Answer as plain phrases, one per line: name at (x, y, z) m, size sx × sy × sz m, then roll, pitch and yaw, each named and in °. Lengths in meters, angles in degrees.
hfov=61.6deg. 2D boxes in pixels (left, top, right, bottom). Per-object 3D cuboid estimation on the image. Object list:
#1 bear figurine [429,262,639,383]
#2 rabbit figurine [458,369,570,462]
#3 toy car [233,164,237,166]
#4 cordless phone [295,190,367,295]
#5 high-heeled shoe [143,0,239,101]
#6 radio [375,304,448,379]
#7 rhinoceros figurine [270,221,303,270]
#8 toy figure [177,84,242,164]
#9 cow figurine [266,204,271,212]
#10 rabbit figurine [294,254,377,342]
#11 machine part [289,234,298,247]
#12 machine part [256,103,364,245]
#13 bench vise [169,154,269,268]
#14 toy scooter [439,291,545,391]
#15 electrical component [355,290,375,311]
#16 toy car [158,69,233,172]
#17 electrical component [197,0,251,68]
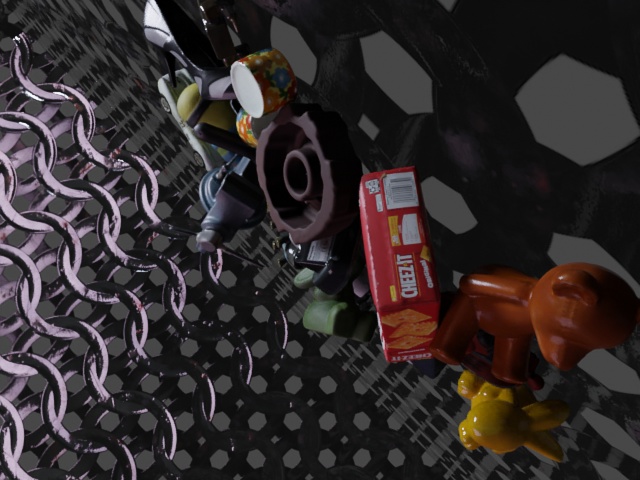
bear figurine at (0.205, 0.083, 0.503) m, size 0.120 × 0.132 × 0.196 m, roll 19°, pitch 178°, yaw -15°
rabbit figurine at (0.267, 0.265, 0.775) m, size 0.163 × 0.121 × 0.173 m, roll 10°, pitch 175°, yaw 28°
toy car at (-0.159, -0.138, 1.159) m, size 0.089 × 0.053 × 0.202 m, roll 27°, pitch 164°, yaw 7°
cordless phone at (0.049, 0.027, 0.795) m, size 0.089 × 0.146 × 0.184 m, roll 0°, pitch 150°, yaw 27°
high-heeled shoe at (-0.163, -0.281, 0.770) m, size 0.249 × 0.086 × 0.145 m, roll 17°, pitch 120°, yaw 34°
radio at (0.171, 0.154, 0.941) m, size 0.131 × 0.073 × 0.229 m, roll 39°, pitch 167°, yaw 27°
rhinoceros figurine at (-0.039, 0.012, 1.113) m, size 0.190 × 0.112 × 0.073 m, roll -129°, pitch 32°, yaw -56°
toy figure at (-0.168, -0.194, 0.935) m, size 0.180 × 0.089 × 0.082 m, roll 53°, pitch 150°, yaw -14°
cow figurine at (-0.058, -0.079, 0.971) m, size 0.098 × 0.068 × 0.167 m, roll 6°, pitch -169°, yaw -29°
rabbit figurine at (0.036, 0.089, 0.983) m, size 0.121 × 0.170 × 0.159 m, roll 20°, pitch 170°, yaw -38°
machine part at (-0.002, -0.003, 0.946) m, size 0.079 × 0.079 × 0.243 m, roll 51°, pitch 176°, yaw -16°
machine part at (-0.015, -0.083, 0.681) m, size 0.180 × 0.056 × 0.179 m, roll 25°, pitch 121°, yaw 51°
bench vise at (-0.154, -0.039, 0.878) m, size 0.129 × 0.224 × 0.240 m, roll 24°, pitch 141°, yaw -21°
toy scooter at (0.226, 0.145, 0.722) m, size 0.183 × 0.075 × 0.135 m, roll 48°, pitch 168°, yaw -22°
electrical component at (0.065, 0.106, 1.168) m, size 0.115 × 0.058 × 0.134 m, roll 44°, pitch 168°, yaw 20°
toy car at (-0.222, -0.215, 0.986) m, size 0.201 × 0.073 × 0.056 m, roll 59°, pitch 150°, yaw -6°
electrical component at (-0.119, -0.264, 0.677) m, size 0.102 × 0.045 × 0.078 m, roll 72°, pitch -179°, yaw -57°
